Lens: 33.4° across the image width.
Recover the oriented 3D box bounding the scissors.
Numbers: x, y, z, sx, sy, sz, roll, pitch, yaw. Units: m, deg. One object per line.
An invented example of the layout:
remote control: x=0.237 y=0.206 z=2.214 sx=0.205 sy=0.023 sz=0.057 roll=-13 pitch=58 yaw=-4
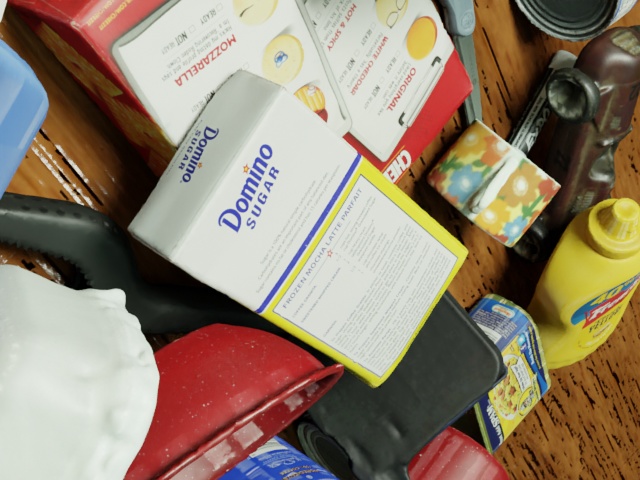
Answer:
scissors: x=0.074 y=-0.140 z=0.660 sx=0.096 sy=0.016 sz=0.202 roll=-23 pitch=122 yaw=-38

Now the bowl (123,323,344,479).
bowl: x=-0.068 y=0.089 z=0.515 sx=0.162 sy=0.055 sz=0.162 roll=-36 pitch=168 yaw=-9

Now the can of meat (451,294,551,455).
can of meat: x=0.122 y=0.103 z=0.792 sx=0.083 sy=0.058 sz=0.102 roll=-43 pitch=133 yaw=-25

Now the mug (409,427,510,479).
mug: x=0.083 y=0.192 z=0.781 sx=0.081 sy=0.093 sz=0.117 roll=-49 pitch=166 yaw=-23

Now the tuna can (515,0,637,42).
tuna can: x=0.163 y=-0.173 z=0.681 sx=0.033 sy=0.086 sz=0.086 roll=-36 pitch=130 yaw=-29

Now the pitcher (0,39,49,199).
pitcher: x=-0.213 y=0.013 z=0.383 sx=0.243 sy=0.145 sz=0.149 roll=-61 pitch=161 yaw=-9

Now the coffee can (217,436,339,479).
coffee can: x=-0.030 y=0.171 z=0.613 sx=0.102 sy=0.141 sz=0.103 roll=-20 pitch=122 yaw=-37

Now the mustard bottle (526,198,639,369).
mustard bottle: x=0.197 y=0.025 z=0.770 sx=0.096 sy=0.058 sz=0.192 roll=-32 pitch=156 yaw=-15

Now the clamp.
clamp: x=-0.110 y=0.038 z=0.546 sx=0.164 sy=0.036 sz=0.210 roll=-41 pitch=131 yaw=-12

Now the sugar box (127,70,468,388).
sugar box: x=-0.004 y=0.000 z=0.531 sx=0.176 sy=0.048 sz=0.093 roll=37 pitch=84 yaw=-43

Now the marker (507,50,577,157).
marker: x=0.148 y=-0.079 z=0.759 sx=0.020 sy=0.020 sz=0.121 roll=34 pitch=84 yaw=-47

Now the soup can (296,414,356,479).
soup can: x=0.043 y=0.116 z=0.712 sx=0.102 sy=0.069 sz=0.068 roll=-37 pitch=131 yaw=-25

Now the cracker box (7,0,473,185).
cracker box: x=-0.027 y=-0.098 z=0.545 sx=0.164 sy=0.072 sz=0.213 roll=-50 pitch=136 yaw=-13
